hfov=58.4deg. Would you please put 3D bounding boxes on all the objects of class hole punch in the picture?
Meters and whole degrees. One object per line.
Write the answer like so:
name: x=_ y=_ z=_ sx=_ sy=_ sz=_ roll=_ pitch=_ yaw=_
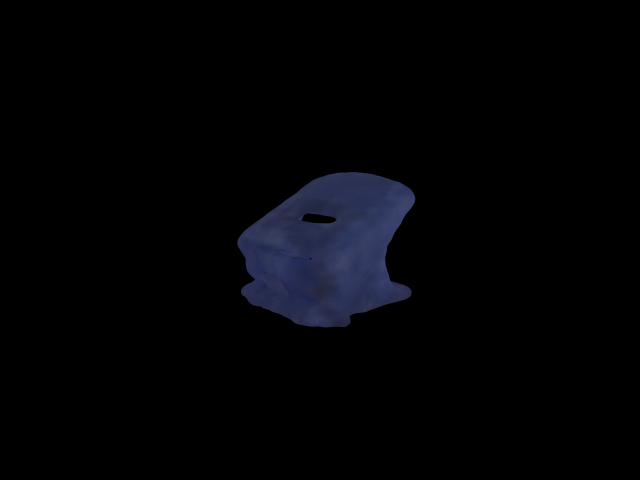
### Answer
hole punch: x=0.004 y=0.001 z=0.400 sx=0.101 sy=0.091 sz=0.108 roll=-11 pitch=16 yaw=-41
